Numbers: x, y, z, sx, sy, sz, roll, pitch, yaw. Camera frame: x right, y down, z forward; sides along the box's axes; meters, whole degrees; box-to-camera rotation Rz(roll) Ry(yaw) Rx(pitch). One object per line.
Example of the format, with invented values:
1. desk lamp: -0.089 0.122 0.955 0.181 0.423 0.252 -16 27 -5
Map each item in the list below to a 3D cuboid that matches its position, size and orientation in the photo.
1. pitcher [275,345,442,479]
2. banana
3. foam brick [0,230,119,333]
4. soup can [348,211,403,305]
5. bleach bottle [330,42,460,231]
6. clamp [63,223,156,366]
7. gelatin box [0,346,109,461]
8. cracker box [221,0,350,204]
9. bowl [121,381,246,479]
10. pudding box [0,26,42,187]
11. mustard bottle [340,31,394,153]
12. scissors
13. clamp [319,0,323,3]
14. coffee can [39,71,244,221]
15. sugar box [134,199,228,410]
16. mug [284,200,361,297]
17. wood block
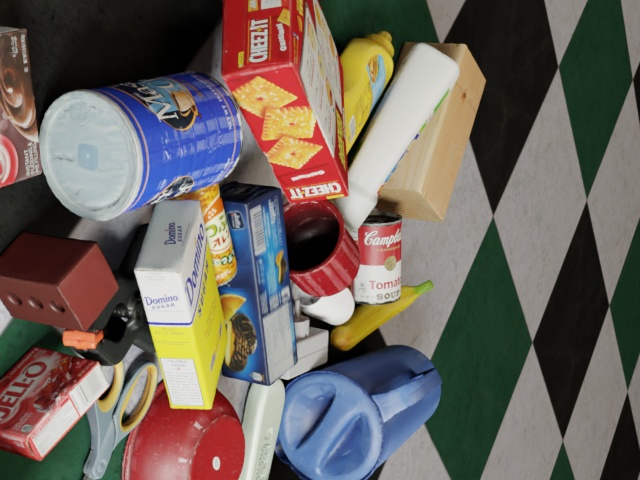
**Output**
1. pitcher: 0.065 0.193 1.257 0.242 0.149 0.145 -14 121 -64
2. banana: 0.061 0.094 1.313 0.197 0.070 0.037 -30 83 -46
3. foam brick: -0.206 0.032 0.827 0.051 0.078 0.053 -57 142 -38
4. soup can: 0.065 0.021 1.294 0.068 0.069 0.102 -23 117 -56
5. bleach bottle: 0.071 -0.104 1.244 0.251 0.068 0.102 -59 180 -6
6. clamp: -0.167 0.049 0.907 0.171 0.039 0.120 -22 109 -79
7. gelatin box: -0.221 0.125 0.829 0.089 0.073 0.030 -50 136 -41
8. cracker box: -0.030 -0.158 1.012 0.213 0.072 0.164 64 21 -57
9. bowl: -0.120 0.211 1.040 0.161 0.055 0.162 -20 114 -56
10. pudding box: -0.248 -0.091 0.762 0.089 0.039 0.113 -30 122 -53
11. mustard bottle: 0.037 -0.171 1.205 0.096 0.058 0.191 83 31 -50
12. scissors: -0.202 0.182 0.932 0.201 0.016 0.096 -62 143 -30
13. clamp: -0.051 -0.294 1.048 0.209 0.036 0.164 -34 132 -47
14. coffee can: -0.144 -0.081 0.879 0.140 0.103 0.103 -25 118 -55
15. sugar box: -0.119 0.059 0.948 0.093 0.048 0.176 -81 171 -47
16. mug: -0.008 0.001 1.160 0.081 0.093 0.117 51 20 -58
17. wood block: 0.130 -0.137 1.345 0.090 0.090 0.206 44 60 -53
